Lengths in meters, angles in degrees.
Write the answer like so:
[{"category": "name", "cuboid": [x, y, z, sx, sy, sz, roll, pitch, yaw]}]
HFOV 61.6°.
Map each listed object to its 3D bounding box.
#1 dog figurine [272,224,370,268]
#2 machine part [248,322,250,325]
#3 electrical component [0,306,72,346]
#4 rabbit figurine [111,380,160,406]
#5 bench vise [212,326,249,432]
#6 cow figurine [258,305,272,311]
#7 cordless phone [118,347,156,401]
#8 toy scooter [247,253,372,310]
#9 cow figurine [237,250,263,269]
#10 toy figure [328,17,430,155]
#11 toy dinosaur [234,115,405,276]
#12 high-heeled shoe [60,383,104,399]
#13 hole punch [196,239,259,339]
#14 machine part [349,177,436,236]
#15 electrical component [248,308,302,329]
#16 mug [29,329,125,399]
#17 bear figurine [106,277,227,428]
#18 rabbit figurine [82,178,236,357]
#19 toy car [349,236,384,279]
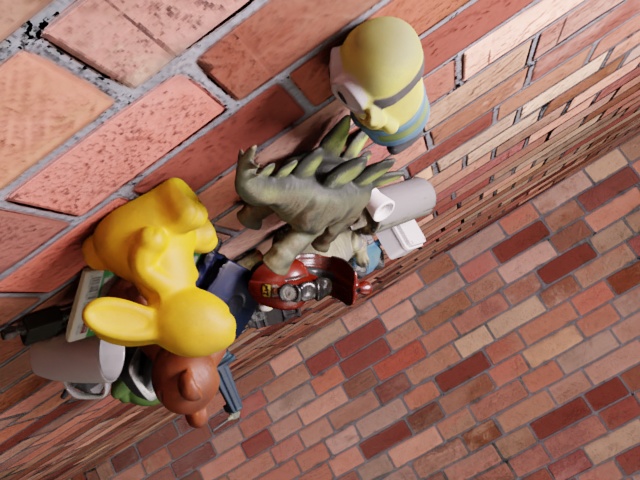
[{"category": "dog figurine", "cuboid": [0.001, -0.001, 0.935, 0.121, 0.172, 0.190, -3, 149, 25]}, {"category": "machine part", "cuboid": [-0.209, 0.155, 1.047, 0.139, 0.084, 0.039, -22, 162, 5]}, {"category": "electrical component", "cuboid": [-0.354, 0.110, 0.680, 0.094, 0.021, 0.063, -19, 163, -43]}, {"category": "rabbit figurine", "cuboid": [-0.349, 0.246, 1.073, 0.159, 0.121, 0.170, -13, 141, -35]}, {"category": "bench vise", "cuboid": [-0.227, 0.290, 1.199, 0.129, 0.240, 0.224, -24, -178, -39]}, {"category": "cow figurine", "cuboid": [-0.060, 0.063, 1.045, 0.167, 0.068, 0.098, -32, 166, -32]}, {"category": "cordless phone", "cuboid": [-0.258, 0.167, 0.884, 0.184, 0.089, 0.147, -48, -167, 44]}, {"category": "toy scooter", "cuboid": [-0.005, 0.062, 0.772, 0.184, 0.075, 0.135, -7, -165, -37]}, {"category": "cow figurine", "cuboid": [-0.165, 0.104, 0.942, 0.127, 0.085, 0.195, -28, 171, -39]}, {"category": "toy figure", "cuboid": [0.066, -0.146, 0.526, 0.089, 0.082, 0.180, -52, 156, 6]}, {"category": "toy dinosaur", "cuboid": [-0.007, -0.059, 0.658, 0.198, 0.105, 0.471, -44, 172, 21]}, {"category": "high-heeled shoe", "cuboid": [-0.366, 0.182, 0.886, 0.145, 0.086, 0.249, -59, -168, -13]}, {"category": "hole punch", "cuboid": [-0.145, 0.082, 0.795, 0.142, 0.092, 0.115, -59, 170, -4]}, {"category": "machine part", "cuboid": [0.136, -0.065, 0.990, 0.243, 0.079, 0.079, -20, 163, -39]}, {"category": "electrical component", "cuboid": [-0.099, 0.134, 1.140, 0.115, 0.058, 0.134, -12, -169, 0]}, {"category": "mug", "cuboid": [-0.333, 0.165, 0.737, 0.107, 0.109, 0.081, -1, -162, 4]}, {"category": "bear figurine", "cuboid": [-0.164, 0.109, 0.636, 0.132, 0.196, 0.120, -36, 147, -29]}, {"category": "rabbit figurine", "cuboid": [-0.158, 0.046, 0.546, 0.162, 0.173, 0.122, -30, 171, -23]}, {"category": "toy car", "cuboid": [0.061, 0.021, 1.083, 0.109, 0.102, 0.161, -5, -175, 27]}]
